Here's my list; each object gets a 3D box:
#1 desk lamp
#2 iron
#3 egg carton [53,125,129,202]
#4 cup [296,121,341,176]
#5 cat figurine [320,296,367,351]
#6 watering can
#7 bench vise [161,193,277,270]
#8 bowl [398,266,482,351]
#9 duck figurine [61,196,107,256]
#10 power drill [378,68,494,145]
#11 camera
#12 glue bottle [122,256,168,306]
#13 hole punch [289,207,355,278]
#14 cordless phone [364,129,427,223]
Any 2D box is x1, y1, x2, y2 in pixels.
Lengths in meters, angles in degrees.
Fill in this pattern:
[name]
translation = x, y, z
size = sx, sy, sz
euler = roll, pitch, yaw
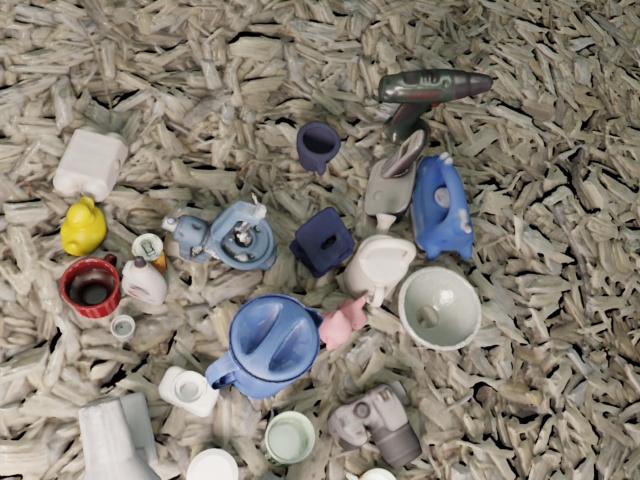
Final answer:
[desk lamp]
translation = -0.298, 0.318, 0.834
size = 0.118, 0.213, 0.203
euler = -13, 70, -17
[iron]
translation = 0.257, -0.092, 1.184
size = 0.119, 0.141, 0.258
euler = -2, 67, -13
[egg carton]
translation = -0.434, -0.145, 1.093
size = 0.107, 0.069, 0.150
euler = 14, 64, -6
[cup]
translation = -0.008, -0.172, 1.186
size = 0.092, 0.095, 0.117
euler = -2, 67, -13
[cat figurine]
translation = 0.039, 0.148, 1.040
size = 0.128, 0.117, 0.067
euler = -40, 79, -25
[watering can]
translation = 0.112, 0.033, 1.065
size = 0.101, 0.194, 0.173
euler = -10, 69, -16
[bench vise]
translation = -0.171, -0.009, 1.006
size = 0.208, 0.219, 0.121
euler = -4, 67, -14
[bowl]
translation = 0.222, 0.140, 1.109
size = 0.167, 0.074, 0.167
euler = 5, 65, -10
[duck figurine]
translation = -0.430, -0.029, 1.032
size = 0.077, 0.086, 0.104
euler = 14, 64, -6
[power drill]
translation = 0.226, -0.290, 1.229
size = 0.230, 0.208, 0.075
euler = 0, 66, -12
[camera]
translation = 0.106, 0.326, 0.984
size = 0.143, 0.100, 0.136
euler = -24, 73, -21
[glue bottle]
translation = -0.301, 0.062, 0.971
size = 0.078, 0.173, 0.037
euler = 18, 64, -4
[hole punch]
translation = 0.010, 0.004, 1.113
size = 0.109, 0.091, 0.101
euler = -39, 79, -25
[cordless phone]
translation = 0.159, -0.129, 1.154
size = 0.094, 0.185, 0.147
euler = 14, 64, -6
